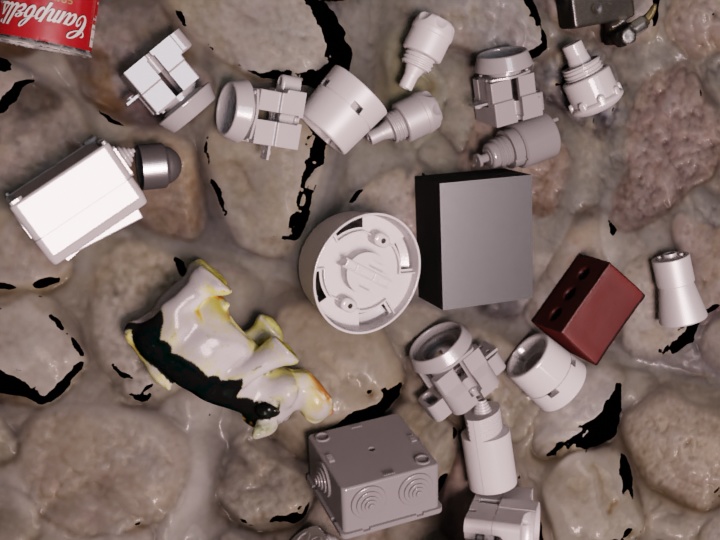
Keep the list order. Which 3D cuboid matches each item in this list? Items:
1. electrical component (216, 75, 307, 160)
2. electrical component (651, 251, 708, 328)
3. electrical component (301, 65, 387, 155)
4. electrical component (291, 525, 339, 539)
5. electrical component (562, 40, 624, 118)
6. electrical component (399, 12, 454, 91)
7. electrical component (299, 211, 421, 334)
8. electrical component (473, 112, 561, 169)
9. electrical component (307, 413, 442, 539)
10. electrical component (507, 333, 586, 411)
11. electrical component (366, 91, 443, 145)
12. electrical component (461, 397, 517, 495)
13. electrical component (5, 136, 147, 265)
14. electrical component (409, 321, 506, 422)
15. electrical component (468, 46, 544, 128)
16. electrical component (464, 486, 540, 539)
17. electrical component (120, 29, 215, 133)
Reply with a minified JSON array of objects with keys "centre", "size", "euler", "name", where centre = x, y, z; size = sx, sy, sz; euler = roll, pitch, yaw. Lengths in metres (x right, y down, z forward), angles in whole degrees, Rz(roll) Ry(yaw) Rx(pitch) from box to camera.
[{"centre":[-0.077,-0.119,0.821],"size":[0.055,0.048,0.066],"euler":[6,98,-30],"name":"electrical component"},{"centre":[0.292,0.015,0.992],"size":[0.044,0.044,0.065],"euler":[-18,102,-17],"name":"electrical component"},{"centre":[-0.015,-0.124,0.839],"size":[0.055,0.055,0.047],"euler":[43,88,-23],"name":"electrical component"},{"centre":[-0.038,0.257,0.891],"size":[0.080,0.080,0.051],"euler":[-46,107,-7],"name":"electrical component"},{"centre":[0.193,-0.164,0.917],"size":[0.048,0.048,0.062],"euler":[-30,103,-13],"name":"electrical component"},{"centre":[0.050,-0.174,0.864],"size":[0.035,0.035,0.061],"euler":[25,94,-23],"name":"electrical component"},{"centre":[0.000,0.000,0.862],"size":[0.099,0.064,0.099],"euler":[-4,102,-20],"name":"electrical component"},{"centre":[0.132,-0.105,0.906],"size":[0.078,0.040,0.040],"euler":[-22,107,-16],"name":"electrical component"},{"centre":[0.010,0.165,0.881],"size":[0.100,0.099,0.048],"euler":[-11,117,-19],"name":"electrical component"},{"centre":[0.163,0.089,0.949],"size":[0.047,0.055,0.055],"euler":[40,85,-19],"name":"electrical component"},{"centre":[0.034,-0.119,0.869],"size":[0.061,0.035,0.035],"euler":[-27,109,-11],"name":"electrical component"},{"centre":[0.112,0.151,0.947],"size":[0.043,0.043,0.081],"euler":[-14,105,-18],"name":"electrical component"},{"centre":[-0.198,-0.052,0.777],"size":[0.096,0.062,0.061],"euler":[-36,111,-11],"name":"electrical component"},{"centre":[0.078,0.081,0.913],"size":[0.078,0.058,0.057],"euler":[-38,114,-10],"name":"electrical component"},{"centre":[0.121,-0.153,0.890],"size":[0.066,0.048,0.055],"euler":[-18,114,-17],"name":"electrical component"},{"centre":[0.125,0.225,0.933],"size":[0.056,0.089,0.050],"euler":[3,101,16],"name":"electrical component"},{"centre":[-0.140,-0.135,0.793],"size":[0.066,0.048,0.055],"euler":[-42,104,-9],"name":"electrical component"}]
